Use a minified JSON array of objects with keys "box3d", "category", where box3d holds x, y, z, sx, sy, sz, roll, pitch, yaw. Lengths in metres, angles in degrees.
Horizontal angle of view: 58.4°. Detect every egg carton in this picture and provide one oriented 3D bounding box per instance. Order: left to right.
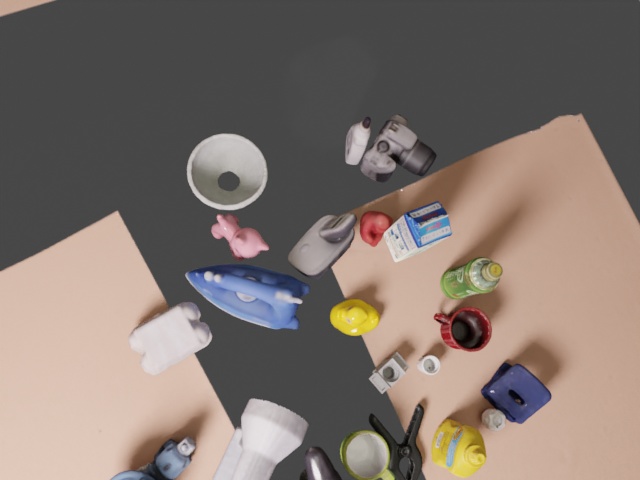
[{"box3d":[-0.299,0.194,1.147,0.150,0.069,0.107,-30,84,-12],"category":"egg carton"}]

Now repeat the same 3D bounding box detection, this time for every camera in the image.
[{"box3d":[0.181,-0.191,1.269,0.137,0.100,0.143,33,77,0],"category":"camera"}]

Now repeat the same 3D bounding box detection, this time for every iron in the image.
[{"box3d":[-0.151,0.098,1.148,0.258,0.141,0.119,16,77,-4],"category":"iron"}]

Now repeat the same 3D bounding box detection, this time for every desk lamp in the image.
[{"box3d":[-0.114,0.397,1.058,0.118,0.213,0.203,25,77,-2],"category":"desk lamp"}]

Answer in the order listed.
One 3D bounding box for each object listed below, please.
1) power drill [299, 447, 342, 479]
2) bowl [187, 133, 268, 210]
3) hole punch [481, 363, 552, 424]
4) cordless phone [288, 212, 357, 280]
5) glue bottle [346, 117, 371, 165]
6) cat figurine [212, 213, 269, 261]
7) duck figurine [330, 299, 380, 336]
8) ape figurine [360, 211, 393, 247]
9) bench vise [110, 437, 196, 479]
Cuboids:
[{"box3d":[0.015,0.481,1.061,0.076,0.208,0.229,-22,83,-11],"category":"power drill"},{"box3d":[-0.196,-0.137,1.222,0.167,0.074,0.167,1,79,-7],"category":"bowl"},{"box3d":[0.413,0.325,1.204,0.108,0.091,0.101,44,77,2],"category":"hole punch"},{"box3d":[0.011,0.004,1.165,0.094,0.185,0.148,39,77,2],"category":"cordless phone"},{"box3d":[0.086,-0.223,1.225,0.037,0.173,0.078,6,78,-6],"category":"glue bottle"},{"box3d":[-0.166,-0.007,1.178,0.128,0.117,0.067,44,77,3],"category":"cat figurine"},{"box3d":[0.077,0.160,1.195,0.104,0.086,0.077,7,78,-6],"category":"duck figurine"},{"box3d":[0.124,-0.032,1.235,0.078,0.092,0.076,-21,82,-11],"category":"ape figurine"},{"box3d":[-0.318,0.439,1.020,0.121,0.219,0.207,26,77,-2],"category":"bench vise"}]
